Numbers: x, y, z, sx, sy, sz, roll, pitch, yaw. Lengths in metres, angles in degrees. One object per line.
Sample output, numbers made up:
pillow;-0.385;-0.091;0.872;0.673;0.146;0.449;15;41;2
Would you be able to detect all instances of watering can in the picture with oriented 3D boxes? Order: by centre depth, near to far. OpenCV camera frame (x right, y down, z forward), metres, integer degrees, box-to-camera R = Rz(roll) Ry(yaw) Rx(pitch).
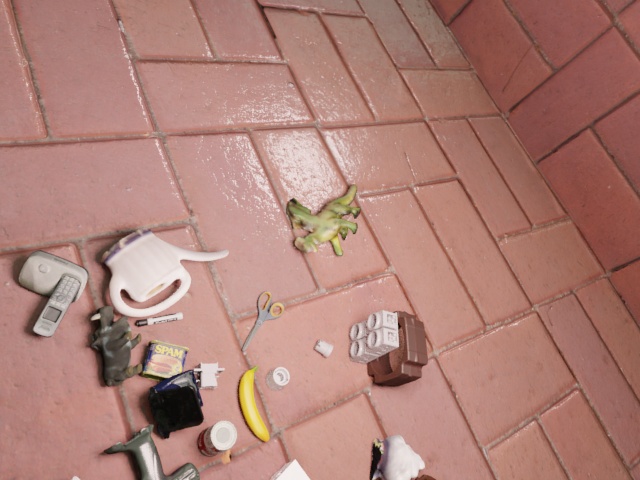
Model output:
watering can;-0.430;0.059;1.397;0.225;0.102;0.353;48;49;3

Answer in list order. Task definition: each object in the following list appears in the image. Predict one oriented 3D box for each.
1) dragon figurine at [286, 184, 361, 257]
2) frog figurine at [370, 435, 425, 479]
dragon figurine;0.005;-0.090;1.783;0.242;0.119;0.421;20;43;-10
frog figurine;0.230;0.624;1.447;0.159;0.120;0.141;16;34;-10
